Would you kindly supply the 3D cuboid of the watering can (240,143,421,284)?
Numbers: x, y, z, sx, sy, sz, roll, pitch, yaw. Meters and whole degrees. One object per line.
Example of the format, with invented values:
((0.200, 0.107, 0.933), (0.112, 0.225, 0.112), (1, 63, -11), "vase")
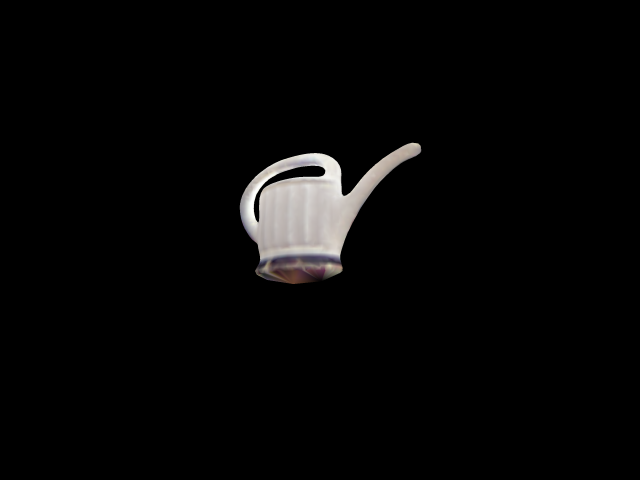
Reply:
((0.003, -0.043, 0.850), (0.346, 0.227, 0.103), (-7, -15, 31), "watering can")
